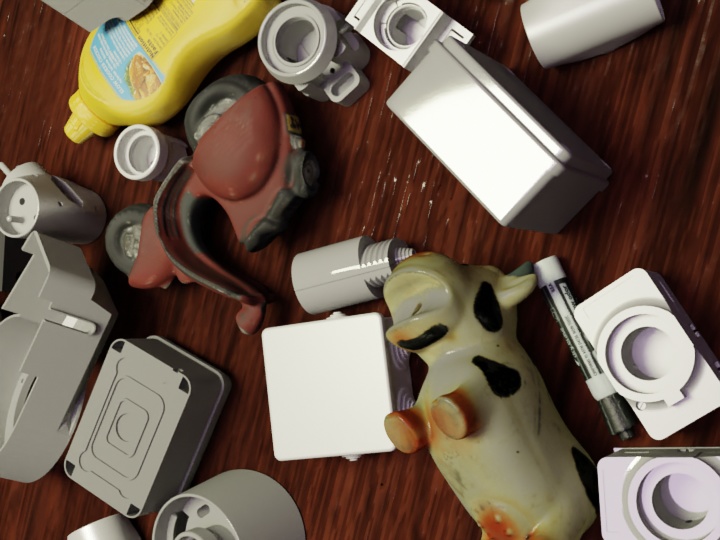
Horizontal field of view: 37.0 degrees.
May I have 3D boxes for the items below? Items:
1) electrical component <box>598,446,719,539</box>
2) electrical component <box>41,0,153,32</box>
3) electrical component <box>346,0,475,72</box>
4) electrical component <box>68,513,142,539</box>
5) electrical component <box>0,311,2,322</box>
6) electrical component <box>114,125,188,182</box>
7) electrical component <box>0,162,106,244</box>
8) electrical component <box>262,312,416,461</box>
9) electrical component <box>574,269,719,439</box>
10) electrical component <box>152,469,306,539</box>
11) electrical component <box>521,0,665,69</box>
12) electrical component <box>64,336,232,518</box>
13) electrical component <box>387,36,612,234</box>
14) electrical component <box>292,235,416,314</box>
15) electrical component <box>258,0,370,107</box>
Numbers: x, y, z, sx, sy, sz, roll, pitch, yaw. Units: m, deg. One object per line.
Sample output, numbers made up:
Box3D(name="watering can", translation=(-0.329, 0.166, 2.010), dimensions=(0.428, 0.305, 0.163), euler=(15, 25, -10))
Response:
Box3D(name="electrical component", translation=(0.232, 0.153, 0.594), dimensions=(0.186, 0.060, 0.105), euler=(-5, 85, 24))
Box3D(name="electrical component", translation=(-0.175, -0.256, 0.770), dimensions=(0.089, 0.062, 0.150), euler=(-23, 53, 34))
Box3D(name="electrical component", translation=(0.037, -0.154, 0.699), dimensions=(0.081, 0.064, 0.042), euler=(43, 106, 21))
Box3D(name="electrical component", translation=(-0.195, 0.231, 0.796), dimensions=(0.079, 0.044, 0.077), euler=(-30, 76, 21))
Box3D(name="electrical component", translation=(-0.306, 0.039, 0.851), dimensions=(0.040, 0.046, 0.040), euler=(0, 85, -5))
Box3D(name="electrical component", translation=(-0.151, -0.084, 0.791), dimensions=(0.040, 0.046, 0.040), euler=(-1, 87, 25))
Box3D(name="electrical component", translation=(-0.245, -0.055, 0.816), dimensions=(0.079, 0.077, 0.043), euler=(45, 105, 20))
Box3D(name="electrical component", translation=(-0.012, 0.077, 0.717), dimensions=(0.100, 0.048, 0.099), euler=(-9, 83, 24))
Box3D(name="electrical component", translation=(0.172, 0.048, 0.630), dimensions=(0.050, 0.056, 0.089), euler=(-36, 73, 20))
Box3D(name="electrical component", translation=(-0.095, 0.194, 0.755), dimensions=(0.099, 0.064, 0.099), euler=(4, 97, 36))
Box3D(name="electrical component", translation=(0.138, -0.175, 0.664), dimensions=(0.077, 0.044, 0.079), euler=(-20, 79, 23))
Box3D(name="electrical component", translation=(-0.152, 0.111, 0.775), dimensions=(0.078, 0.057, 0.113), euler=(27, 98, 24))
Box3D(name="electrical component", translation=(0.086, -0.078, 0.648), dimensions=(0.056, 0.109, 0.108), euler=(-48, 70, 18))
Box3D(name="electrical component", translation=(0.000, 0.000, 0.719), dimensions=(0.081, 0.043, 0.043), euler=(-15, 81, 23))
Box3D(name="electrical component", translation=(-0.034, -0.152, 0.735), dimensions=(0.058, 0.057, 0.078), euler=(-40, 72, 18))
